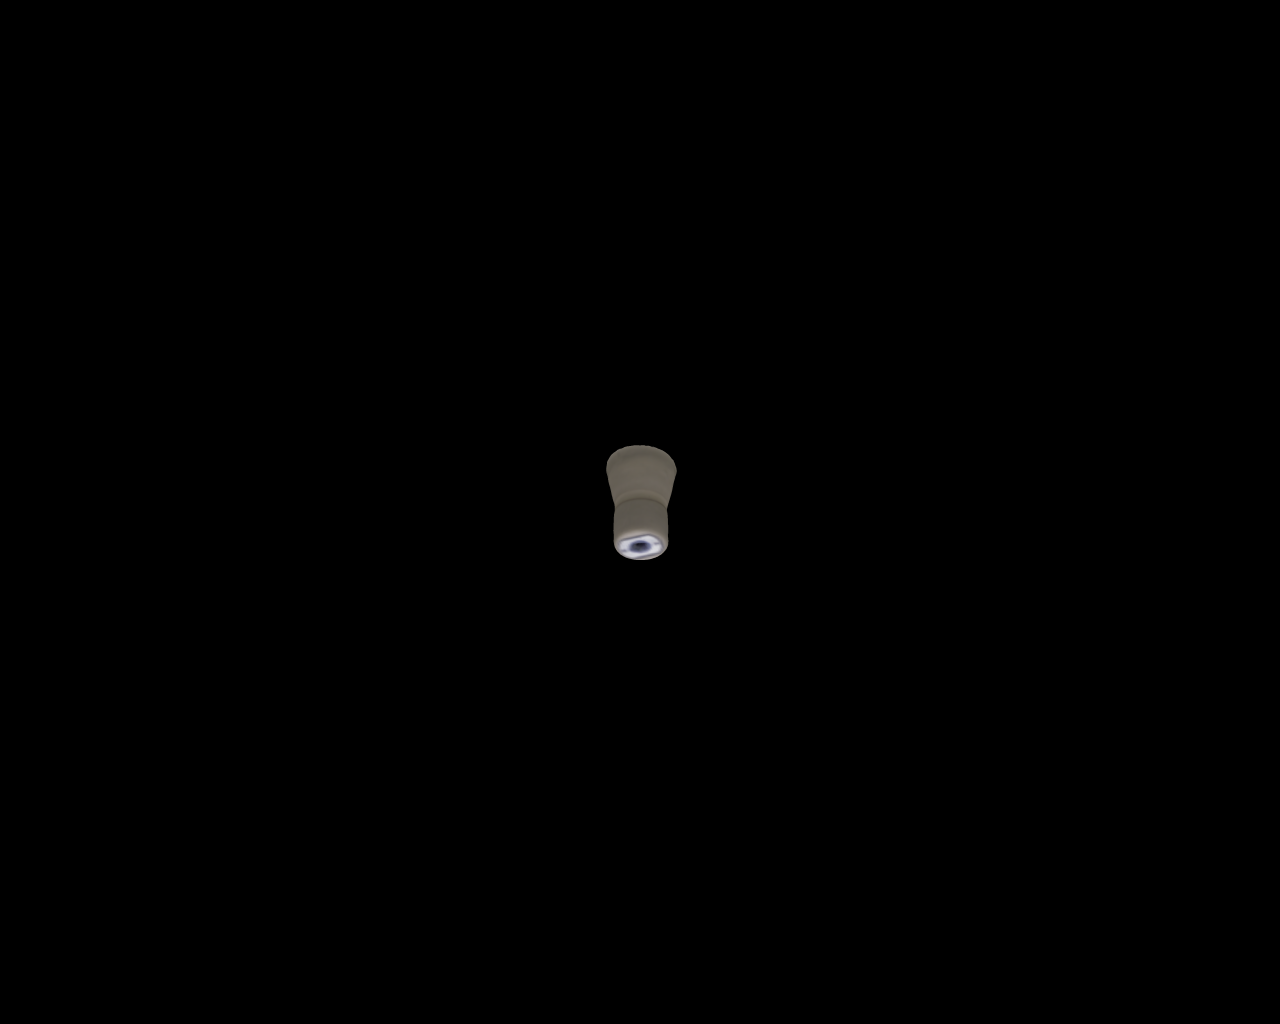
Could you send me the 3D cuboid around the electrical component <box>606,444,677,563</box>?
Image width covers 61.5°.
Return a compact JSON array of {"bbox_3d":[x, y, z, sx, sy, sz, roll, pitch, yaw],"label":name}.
[{"bbox_3d":[0.001,-0.003,0.650,0.044,0.065,0.044,0,-38,0],"label":"electrical component"}]
